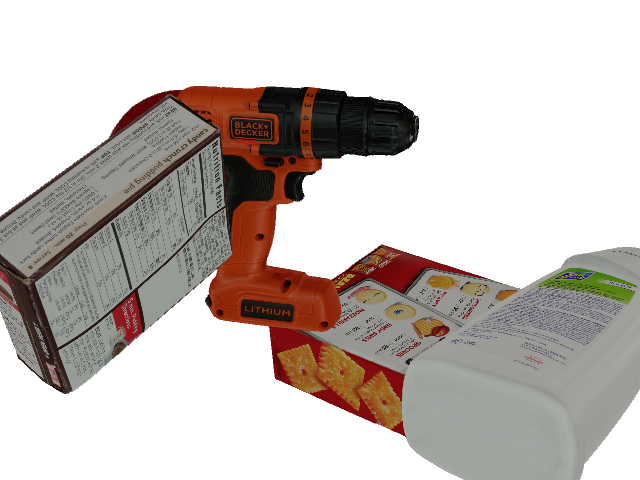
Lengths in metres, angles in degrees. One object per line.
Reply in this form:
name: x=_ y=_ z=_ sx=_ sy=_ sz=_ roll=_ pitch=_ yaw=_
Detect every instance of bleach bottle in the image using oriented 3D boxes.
bleach bottle: x=0.154 y=0.057 z=0.616 sx=0.103 sy=0.068 sz=0.250 roll=16 pitch=27 yaw=35

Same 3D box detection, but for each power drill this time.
power drill: x=-0.019 y=-0.026 z=0.817 sx=0.184 sy=0.188 sz=0.057 roll=6 pitch=21 yaw=13

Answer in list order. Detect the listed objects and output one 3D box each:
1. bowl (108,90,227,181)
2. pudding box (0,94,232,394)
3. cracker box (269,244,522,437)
bowl: x=-0.137 y=-0.088 z=0.981 sx=0.162 sy=0.162 sz=0.055 roll=0 pitch=-41 yaw=18
pudding box: x=-0.090 y=0.002 z=0.473 sx=0.039 sy=0.090 sz=0.113 roll=32 pitch=58 yaw=24
cracker box: x=0.089 y=0.091 z=0.910 sx=0.214 sy=0.072 sz=0.163 roll=19 pitch=36 yaw=36
